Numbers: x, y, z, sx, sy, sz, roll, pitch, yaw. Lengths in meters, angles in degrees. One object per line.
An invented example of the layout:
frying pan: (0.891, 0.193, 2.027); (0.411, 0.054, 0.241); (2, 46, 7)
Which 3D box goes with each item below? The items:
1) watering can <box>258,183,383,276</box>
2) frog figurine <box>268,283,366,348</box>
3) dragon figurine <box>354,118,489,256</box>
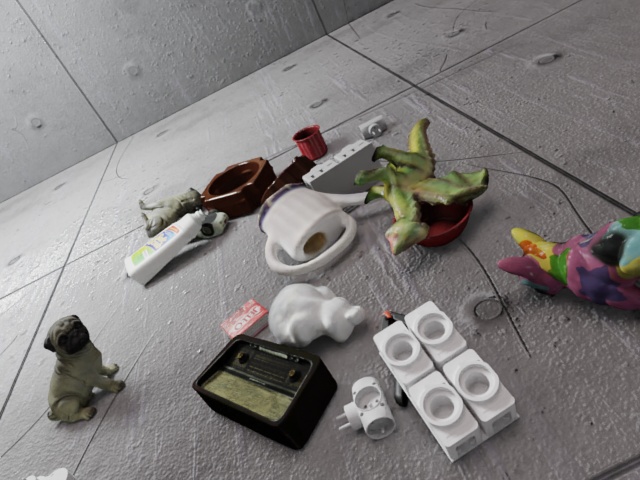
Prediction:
watering can: (0.004, -0.059, 1.172); (0.351, 0.101, 0.227); (-40, 52, -19)
frog figurine: (-0.008, 0.132, 0.908); (0.158, 0.122, 0.139); (-17, 11, 39)
dragon figurine: (0.224, -0.128, 1.056); (0.244, 0.119, 0.418); (19, 54, 30)
